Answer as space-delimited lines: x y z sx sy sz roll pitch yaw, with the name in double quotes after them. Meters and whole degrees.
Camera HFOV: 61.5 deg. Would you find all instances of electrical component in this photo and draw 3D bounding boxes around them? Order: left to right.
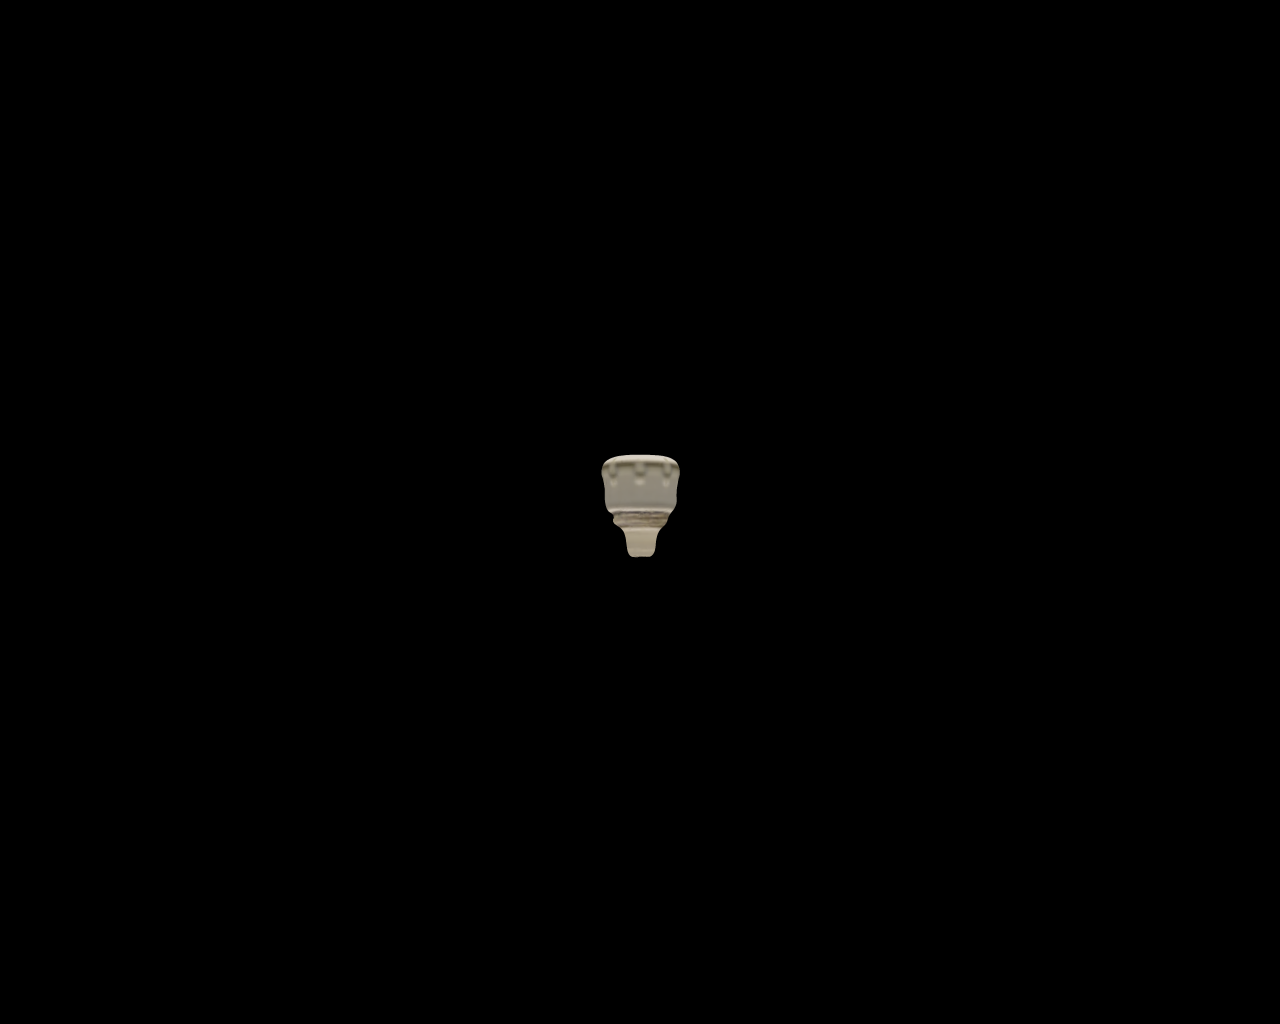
0.001 -0.003 0.650 0.048 0.062 0.048 0 -3 0 "electrical component"
